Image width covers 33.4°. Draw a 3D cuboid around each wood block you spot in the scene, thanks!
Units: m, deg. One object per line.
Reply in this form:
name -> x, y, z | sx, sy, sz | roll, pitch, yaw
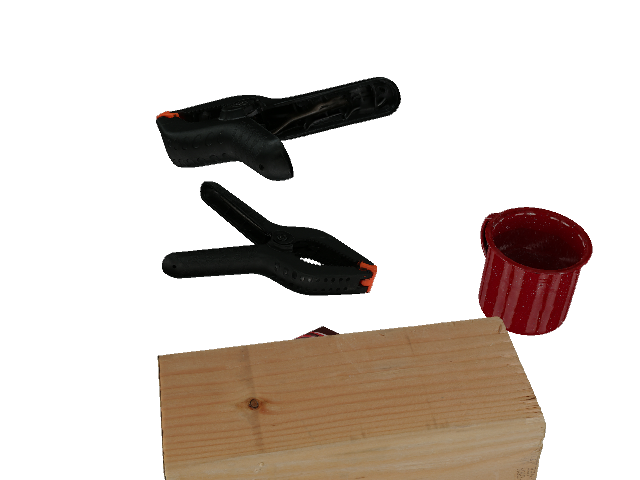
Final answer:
wood block -> 0.014, 0.115, 0.623 | 0.206, 0.090, 0.091 | -6, 39, -7

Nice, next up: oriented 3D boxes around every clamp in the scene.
clamp -> -0.047, -0.066, 0.667 | 0.172, 0.039, 0.120 | -4, 18, 35
clamp -> -0.050, 0.015, 1.070 | 0.210, 0.036, 0.164 | 20, 34, 6

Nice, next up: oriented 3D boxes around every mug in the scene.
mug -> 0.180, 0.023, 0.957 | 0.093, 0.081, 0.117 | -18, 43, -26

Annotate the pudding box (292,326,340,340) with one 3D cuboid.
pudding box -> 0.010, 0.114, 0.860 | 0.114, 0.039, 0.089 | 23, 31, 39
